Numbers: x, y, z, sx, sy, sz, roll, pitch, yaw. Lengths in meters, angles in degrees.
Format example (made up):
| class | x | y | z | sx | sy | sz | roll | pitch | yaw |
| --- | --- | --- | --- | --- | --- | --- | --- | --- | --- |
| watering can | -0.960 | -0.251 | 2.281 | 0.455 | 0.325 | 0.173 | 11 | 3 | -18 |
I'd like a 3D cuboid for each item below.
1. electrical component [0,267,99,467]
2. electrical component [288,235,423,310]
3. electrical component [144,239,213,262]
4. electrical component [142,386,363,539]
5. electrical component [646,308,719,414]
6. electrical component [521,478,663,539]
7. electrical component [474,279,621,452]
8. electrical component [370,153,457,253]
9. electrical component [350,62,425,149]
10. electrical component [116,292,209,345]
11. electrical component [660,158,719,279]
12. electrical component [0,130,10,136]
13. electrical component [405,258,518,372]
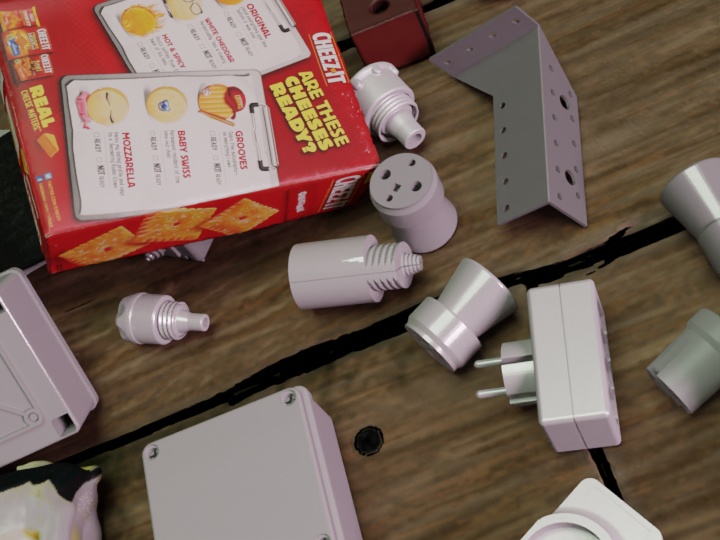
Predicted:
| class | x | y | z | sx | sy | sz | roll | pitch | yaw |
| --- | --- | --- | --- | --- | --- | --- | --- | --- | --- |
| electrical component | -0.246 | 0.071 | 0.699 | 0.109 | 0.108 | 0.056 | -25 | 16 | 7 |
| electrical component | 0.000 | 0.000 | 0.684 | 0.081 | 0.043 | 0.043 | -7 | 60 | 18 |
| electrical component | -0.134 | -0.052 | 0.757 | 0.062 | 0.061 | 0.096 | 11 | 66 | 27 |
| electrical component | -0.062 | 0.138 | 0.621 | 0.109 | 0.056 | 0.108 | -22 | 56 | 9 |
| electrical component | 0.184 | 0.050 | 0.584 | 0.046 | 0.040 | 0.040 | -43 | 55 | 1 |
| electrical component | 0.093 | 0.206 | 0.518 | 0.186 | 0.060 | 0.105 | -47 | 56 | -8 |
| electrical component | 0.102 | 0.057 | 0.608 | 0.076 | 0.047 | 0.083 | -10 | 59 | 16 |
| electrical component | 0.034 | -0.043 | 0.687 | 0.045 | 0.055 | 0.045 | -10 | 59 | 17 |
| electrical component | 0.020 | -0.109 | 0.739 | 0.048 | 0.048 | 0.062 | -39 | 62 | -2 |
| electrical component | -0.131 | 0.034 | 0.723 | 0.061 | 0.035 | 0.035 | 3 | 63 | 20 |
| electrical component | 0.208 | -0.026 | 0.618 | 0.044 | 0.044 | 0.065 | -27 | 60 | 6 |
| electrical component | -0.260 | -0.068 | 0.819 | 0.078 | 0.058 | 0.057 | 2 | 60 | 23 |
| electrical component | 0.060 | 0.027 | 0.643 | 0.055 | 0.045 | 0.045 | -46 | 56 | -7 |
